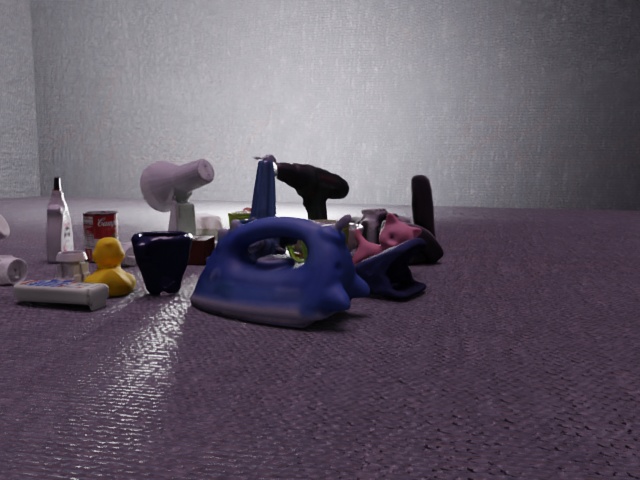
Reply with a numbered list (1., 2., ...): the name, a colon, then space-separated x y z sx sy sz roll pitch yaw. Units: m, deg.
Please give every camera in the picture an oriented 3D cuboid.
1. camera: 0.132 -0.032 1.424 0.144 0.101 0.136 -5 9 -37

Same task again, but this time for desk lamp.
1. desk lamp: -0.315 -0.082 1.340 0.202 0.213 0.118 5 9 32

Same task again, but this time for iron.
1. iron: -0.067 0.031 0.771 0.257 0.141 0.119 4 8 21

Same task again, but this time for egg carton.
1. egg carton: -0.320 -0.032 1.513 0.107 0.069 0.149 -4 9 -33

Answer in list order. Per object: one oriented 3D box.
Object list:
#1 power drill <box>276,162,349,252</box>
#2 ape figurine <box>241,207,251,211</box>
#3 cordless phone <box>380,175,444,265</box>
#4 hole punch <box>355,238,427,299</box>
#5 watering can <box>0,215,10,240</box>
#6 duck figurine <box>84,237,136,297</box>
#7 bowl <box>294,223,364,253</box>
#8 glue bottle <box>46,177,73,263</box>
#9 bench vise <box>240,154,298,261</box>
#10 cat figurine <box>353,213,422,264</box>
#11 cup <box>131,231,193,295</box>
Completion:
1. power drill: -0.024 -0.079 1.357 0.230 0.208 0.075 -7 11 -44
2. ape figurine: -0.192 -0.040 1.498 0.077 0.092 0.076 7 10 38
3. cordless phone: 0.193 -0.047 1.220 0.094 0.185 0.147 -4 9 -33
4. hole punch: 0.109 0.041 0.904 0.100 0.091 0.109 5 9 30
5. watering can: -0.541 -0.007 0.821 0.173 0.194 0.100 -3 8 -26
6. duck figurine: -0.330 0.040 0.896 0.078 0.086 0.104 -3 8 -23
7. bowl: 0.011 0.004 1.237 0.167 0.075 0.167 1 7 0
8. glue bottle: -0.535 -0.043 1.172 0.037 0.173 0.078 0 8 -8
9. bench vise: -0.082 -0.033 0.958 0.122 0.220 0.207 -1 8 -13
10. cat figurine: 0.120 0.007 1.061 0.127 0.118 0.067 4 8 24
11. cup: -0.247 0.038 0.880 0.091 0.095 0.118 2 8 11
